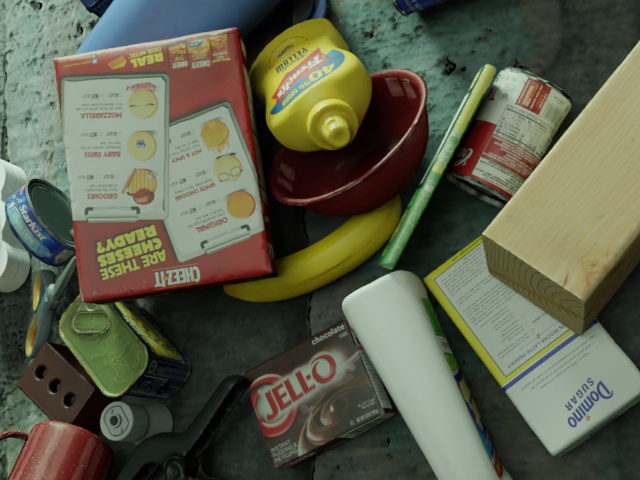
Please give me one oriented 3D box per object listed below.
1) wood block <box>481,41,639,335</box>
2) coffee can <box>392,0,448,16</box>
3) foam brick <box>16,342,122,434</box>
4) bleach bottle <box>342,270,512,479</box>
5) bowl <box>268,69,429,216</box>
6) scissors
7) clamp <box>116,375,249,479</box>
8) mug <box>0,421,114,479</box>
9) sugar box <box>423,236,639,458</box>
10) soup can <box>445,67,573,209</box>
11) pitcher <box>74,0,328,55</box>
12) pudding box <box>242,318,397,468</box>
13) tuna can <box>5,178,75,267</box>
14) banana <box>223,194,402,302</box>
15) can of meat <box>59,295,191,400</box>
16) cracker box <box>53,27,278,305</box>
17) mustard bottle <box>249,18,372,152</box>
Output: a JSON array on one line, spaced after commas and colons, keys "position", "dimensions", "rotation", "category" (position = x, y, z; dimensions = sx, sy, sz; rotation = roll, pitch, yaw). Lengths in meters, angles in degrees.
[{"position": [0.223, -0.043, 0.803], "dimensions": [0.091, 0.090, 0.206], "rotation": [36, 81, 22], "category": "wood block"}, {"position": [0.123, -0.265, 0.921], "dimensions": [0.140, 0.102, 0.103], "rotation": [-16, 71, 20], "category": "coffee can"}, {"position": [-0.236, 0.141, 1.011], "dimensions": [0.078, 0.051, 0.053], "rotation": [36, 93, 27], "category": "foam brick"}, {"position": [0.102, 0.150, 0.842], "dimensions": [0.068, 0.102, 0.251], "rotation": [-28, 74, 7], "category": "bleach bottle"}, {"position": [0.036, -0.073, 0.917], "dimensions": [0.162, 0.055, 0.162], "rotation": [-29, 32, 20], "category": "bowl"}, {"position": [-0.250, 0.039, 1.001], "dimensions": [0.202, 0.016, 0.096], "rotation": [124, 147, -45], "category": "scissors"}, {"position": [-0.114, 0.189, 0.930], "dimensions": [0.172, 0.039, 0.120], "rotation": [-16, 68, 25], "category": "clamp"}, {"position": [-0.245, 0.210, 0.951], "dimensions": [0.093, 0.117, 0.081], "rotation": [-45, 22, 52], "category": "mug"}, {"position": [0.171, 0.075, 0.849], "dimensions": [0.093, 0.048, 0.176], "rotation": [-38, 68, 8], "category": "sugar box"}, {"position": [0.156, -0.082, 0.881], "dimensions": [0.069, 0.068, 0.102], "rotation": [27, 88, 27], "category": "soup can"}, {"position": [-0.120, -0.208, 1.012], "dimensions": [0.243, 0.144, 0.149], "rotation": [-48, 51, 11], "category": "pitcher"}, {"position": [-0.002, 0.133, 0.915], "dimensions": [0.114, 0.039, 0.090], "rotation": [-29, 67, 16], "category": "pudding box"}, {"position": [-0.267, -0.017, 1.045], "dimensions": [0.034, 0.086, 0.086], "rotation": [-36, 66, 14], "category": "tuna can"}, {"position": [0.001, 0.010, 0.949], "dimensions": [0.198, 0.037, 0.070], "rotation": [-34, 38, 10], "category": "banana"}, {"position": [-0.176, 0.099, 0.976], "dimensions": [0.057, 0.083, 0.102], "rotation": [-48, 64, 7], "category": "can of meat"}, {"position": [-0.132, -0.061, 0.922], "dimensions": [0.164, 0.072, 0.214], "rotation": [-9, 84, 4], "category": "cracker box"}, {"position": [-0.005, -0.125, 0.916], "dimensions": [0.096, 0.058, 0.192], "rotation": [-35, 31, 7], "category": "mustard bottle"}]
